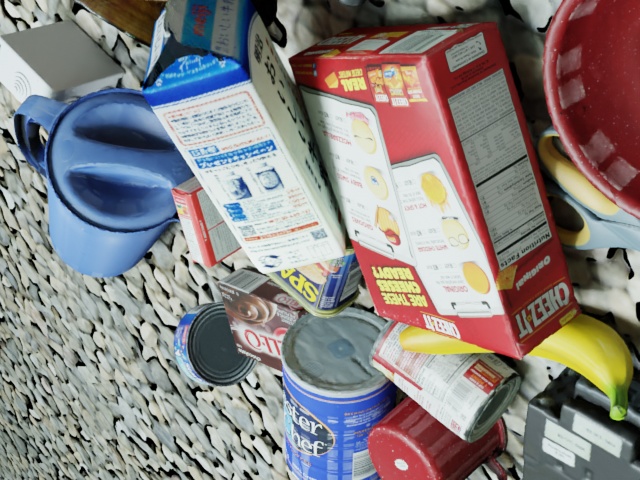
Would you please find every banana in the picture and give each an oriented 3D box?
[{"bbox_3d":[0.145,0.072,0.756,0.198,0.069,0.037,12,125,47],"label":"banana"}]

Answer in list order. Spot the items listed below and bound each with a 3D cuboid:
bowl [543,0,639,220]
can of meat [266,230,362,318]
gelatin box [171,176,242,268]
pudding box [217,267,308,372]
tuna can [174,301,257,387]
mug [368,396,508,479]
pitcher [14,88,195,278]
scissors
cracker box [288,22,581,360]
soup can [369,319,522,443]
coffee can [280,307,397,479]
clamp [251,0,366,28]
[{"bbox_3d":[0.201,-0.083,0.567,0.162,0.055,0.162,32,139,32],"label":"bowl"},{"bbox_3d":[-0.006,0.001,0.900,0.102,0.057,0.084,41,141,22],"label":"can of meat"},{"bbox_3d":[-0.081,-0.029,0.938,0.030,0.089,0.073,17,130,43],"label":"gelatin box"},{"bbox_3d":[-0.041,0.082,1.026,0.114,0.039,0.090,20,133,43],"label":"pudding box"},{"bbox_3d":[-0.105,0.106,1.086,0.034,0.086,0.086,-7,112,55],"label":"tuna can"},{"bbox_3d":[0.102,0.176,0.886,0.117,0.081,0.093,44,145,18],"label":"mug"},{"bbox_3d":[-0.209,-0.047,1.022,0.243,0.144,0.149,138,119,-68],"label":"pitcher"},{"bbox_3d":[0.204,0.011,0.679,0.202,0.016,0.096,49,148,10],"label":"scissors"},{"bbox_3d":[0.077,-0.040,0.734,0.164,0.072,0.213,14,129,57],"label":"cracker box"},{"bbox_3d":[0.098,0.103,0.842,0.102,0.068,0.068,37,142,25],"label":"soup can"},{"bbox_3d":[0.018,0.144,0.947,0.103,0.102,0.140,32,140,32],"label":"coffee can"},{"bbox_3d":[-0.029,-0.215,0.678,0.120,0.039,0.171,8,126,43],"label":"clamp"}]
